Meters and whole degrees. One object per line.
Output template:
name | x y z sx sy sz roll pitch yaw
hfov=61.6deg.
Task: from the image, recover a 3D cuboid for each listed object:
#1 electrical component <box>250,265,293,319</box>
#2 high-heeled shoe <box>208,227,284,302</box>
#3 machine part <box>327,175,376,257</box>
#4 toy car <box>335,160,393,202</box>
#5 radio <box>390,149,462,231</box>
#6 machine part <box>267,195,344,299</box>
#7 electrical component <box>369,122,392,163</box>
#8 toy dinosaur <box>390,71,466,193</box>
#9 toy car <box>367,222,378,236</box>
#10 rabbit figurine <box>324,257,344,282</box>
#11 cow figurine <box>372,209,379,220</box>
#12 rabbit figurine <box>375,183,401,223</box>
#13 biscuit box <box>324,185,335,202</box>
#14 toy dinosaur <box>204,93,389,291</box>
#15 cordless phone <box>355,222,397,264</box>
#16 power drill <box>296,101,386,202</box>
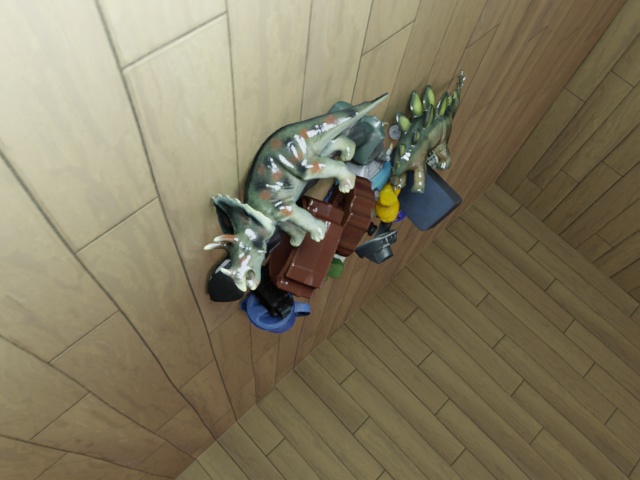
electrical component | -0.124 0.135 1.358 0.058 0.134 0.114 -40 163 -14
high-heeled shoe | -0.165 0.038 1.177 0.249 0.086 0.145 -36 -153 42
machine part | 0.056 -0.056 1.161 0.179 0.056 0.179 -161 -90 -72
toy car | 0.106 -0.160 1.270 0.162 0.109 0.102 -45 142 -31
radio | 0.268 -0.142 1.499 0.131 0.230 0.073 -50 161 29
machine part | -0.037 0.009 1.136 0.201 0.087 0.202 -69 -161 2
electrical component | 0.122 -0.216 1.194 0.078 0.045 0.102 -42 126 -38
toy dinosaur | 0.266 -0.262 1.301 0.471 0.105 0.198 -50 144 -42
toy car | 0.098 -0.030 1.602 0.202 0.089 0.053 -31 154 -44
rabbit figurine | -0.036 0.105 1.540 0.159 0.121 0.170 -11 141 -54
cow figurine | 0.117 -0.081 1.522 0.195 0.086 0.127 -41 157 -38
rabbit figurine | 0.162 -0.125 1.437 0.173 0.122 0.162 59 31 -42
biscuit box | 0.030 -0.063 1.392 0.063 0.059 0.202 -31 159 -44
toy dinosaur | -0.053 -0.111 0.917 0.404 0.192 0.131 -63 -153 3
cordless phone | 0.182 -0.035 1.563 0.146 0.089 0.184 -21 132 -57
power drill | 0.029 -0.177 1.081 0.207 0.086 0.232 -17 149 -48
